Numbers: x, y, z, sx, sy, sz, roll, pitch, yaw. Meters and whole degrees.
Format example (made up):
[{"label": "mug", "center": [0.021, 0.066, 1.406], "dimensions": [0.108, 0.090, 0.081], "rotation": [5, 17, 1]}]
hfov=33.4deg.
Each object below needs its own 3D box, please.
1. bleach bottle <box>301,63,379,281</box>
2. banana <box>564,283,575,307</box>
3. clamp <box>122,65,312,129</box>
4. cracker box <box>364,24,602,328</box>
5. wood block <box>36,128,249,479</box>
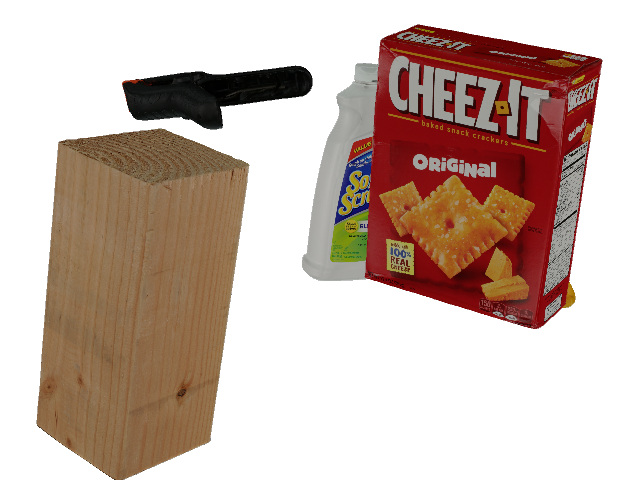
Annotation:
[{"label": "bleach bottle", "center": [0.038, -0.081, 1.251], "dimensions": [0.102, 0.251, 0.068], "rotation": [-3, 19, -20]}, {"label": "banana", "center": [0.171, 0.026, 1.058], "dimensions": [0.198, 0.037, 0.069], "rotation": [14, 40, 35]}, {"label": "clamp", "center": [-0.093, -0.121, 0.877], "dimensions": [0.120, 0.039, 0.172], "rotation": [-17, 22, -39]}, {"label": "cracker box", "center": [0.124, -0.051, 0.863], "dimensions": [0.164, 0.214, 0.072], "rotation": [17, 29, 29]}, {"label": "wood block", "center": [-0.120, 0.040, 0.710], "dimensions": [0.090, 0.206, 0.090], "rotation": [24, 24, 34]}]
